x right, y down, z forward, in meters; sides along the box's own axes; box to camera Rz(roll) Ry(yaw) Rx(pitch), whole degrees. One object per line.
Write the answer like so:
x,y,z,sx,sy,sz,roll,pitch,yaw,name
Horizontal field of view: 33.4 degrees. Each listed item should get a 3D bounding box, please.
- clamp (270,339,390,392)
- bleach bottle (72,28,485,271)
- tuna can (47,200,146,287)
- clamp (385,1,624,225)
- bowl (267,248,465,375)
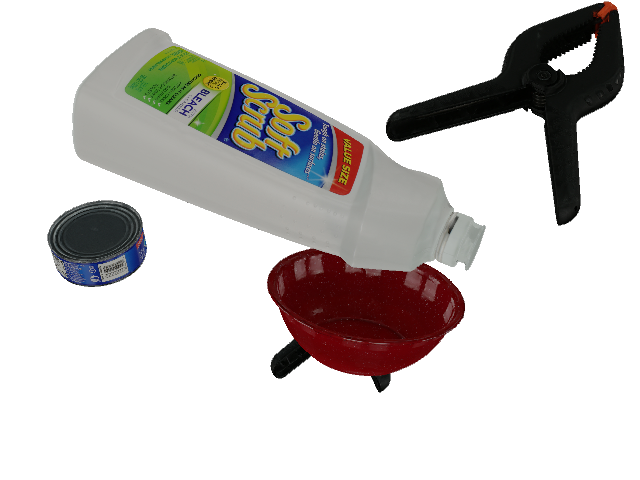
0.035,0.087,1.089,0.120,0.171,0.039,16,-40,18,clamp
-0.020,-0.047,0.646,0.251,0.068,0.102,22,42,14,bleach bottle
-0.202,0.003,0.972,0.086,0.034,0.086,-3,40,2,tuna can
0.177,-0.107,0.822,0.165,0.209,0.036,38,-23,29,clamp
0.035,0.063,0.876,0.162,0.055,0.162,5,26,-3,bowl
